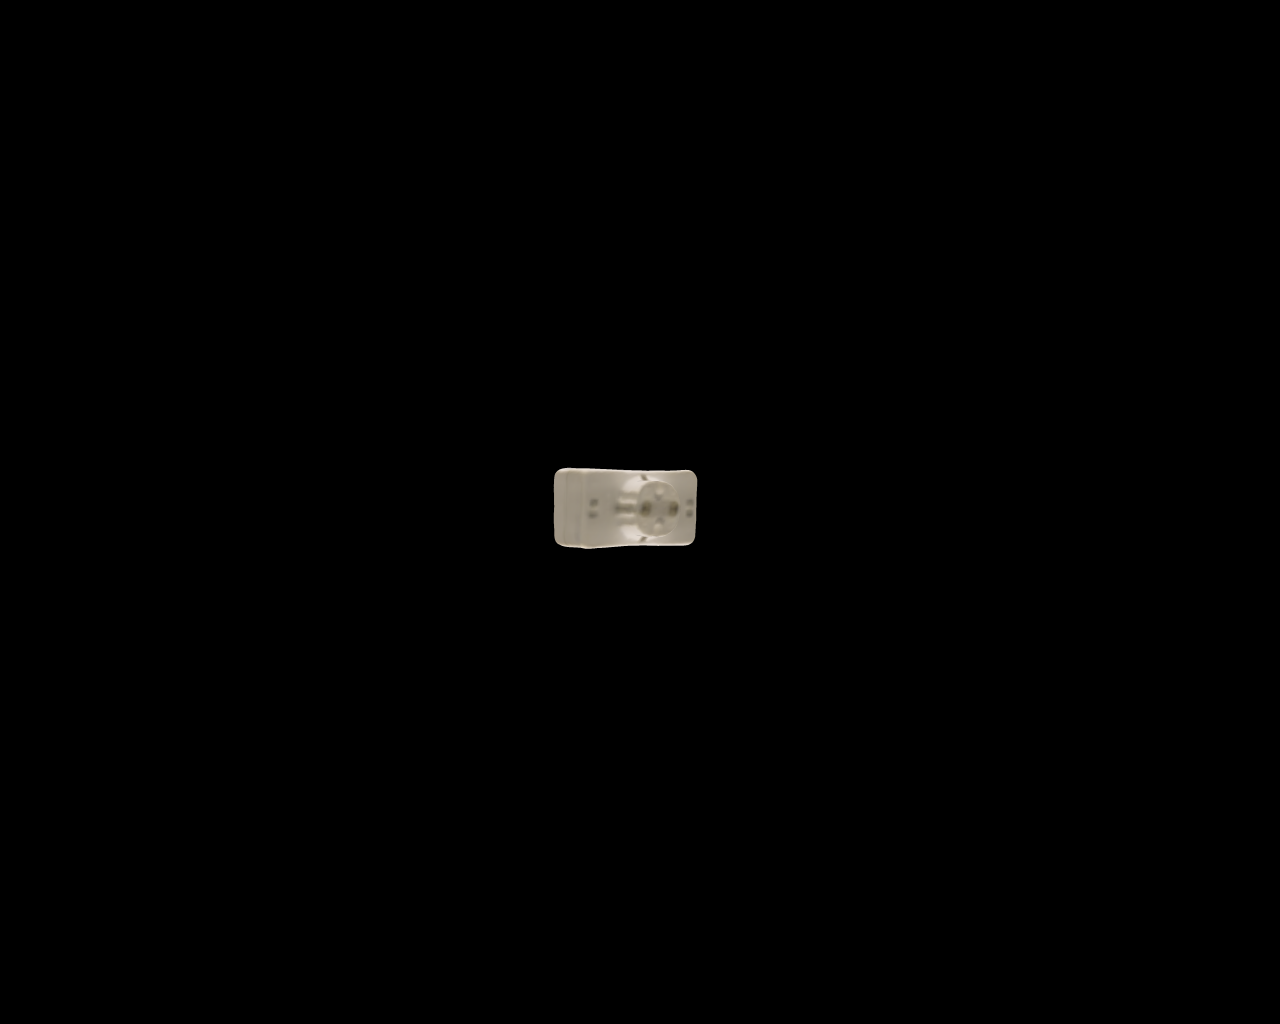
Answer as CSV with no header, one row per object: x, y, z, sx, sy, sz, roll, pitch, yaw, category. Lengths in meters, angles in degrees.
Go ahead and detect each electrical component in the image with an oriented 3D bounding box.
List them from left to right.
0.001,-0.003,0.650,0.083,0.047,0.075,0,0,-32,electrical component
